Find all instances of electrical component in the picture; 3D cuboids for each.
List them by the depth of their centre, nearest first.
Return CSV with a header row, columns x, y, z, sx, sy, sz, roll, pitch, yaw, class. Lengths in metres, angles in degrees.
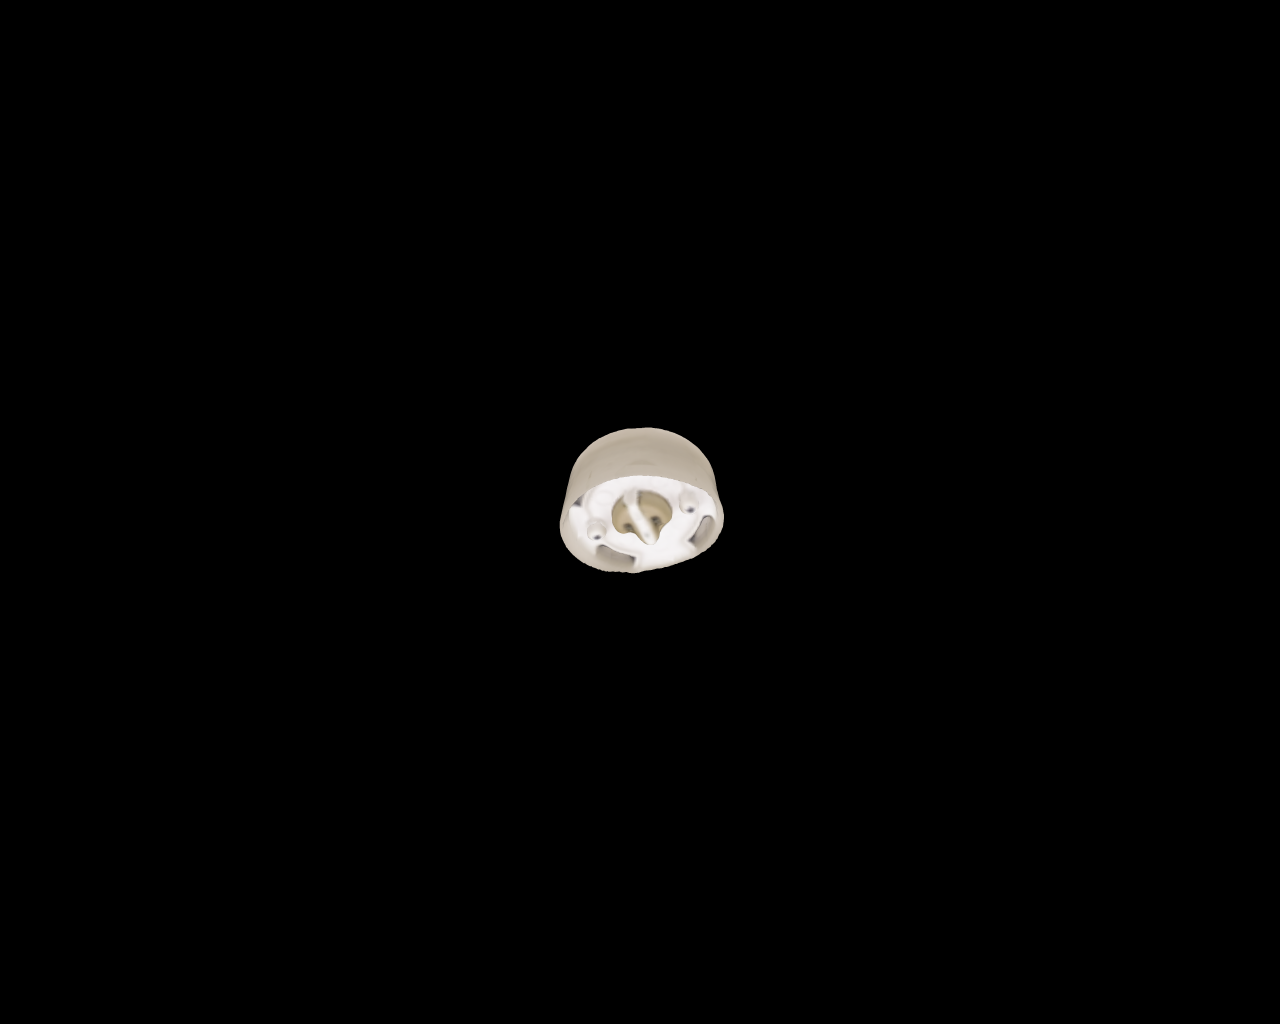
x,y,z,sx,sy,sz,roll,pitch,yaw,class
0.001,-0.003,0.650,0.099,0.099,0.064,0,41,0,electrical component
